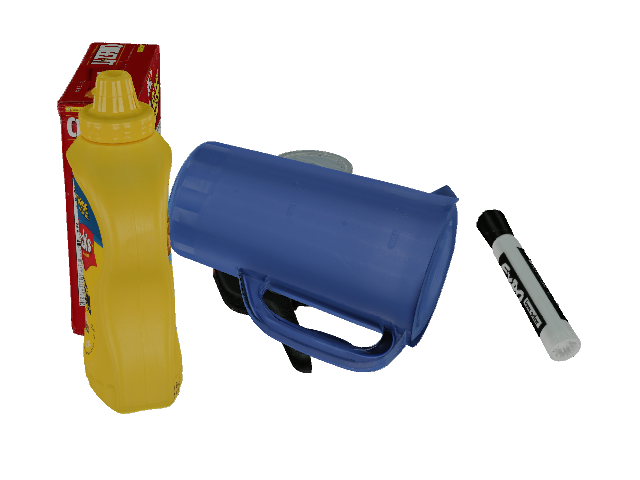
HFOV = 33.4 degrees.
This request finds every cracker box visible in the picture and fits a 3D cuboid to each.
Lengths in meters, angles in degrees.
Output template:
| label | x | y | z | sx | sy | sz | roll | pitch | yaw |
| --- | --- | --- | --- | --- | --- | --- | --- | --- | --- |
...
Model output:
| label | x | y | z | sx | sy | sz | roll | pitch | yaw |
| --- | --- | --- | --- | --- | --- | --- | --- | --- | --- |
| cracker box | -0.179 | -0.047 | 0.931 | 0.072 | 0.214 | 0.164 | 1 | 27 | -3 |

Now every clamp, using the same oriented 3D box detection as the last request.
| label | x | y | z | sx | sy | sz | roll | pitch | yaw |
| --- | --- | --- | --- | --- | --- | --- | --- | --- | --- |
| clamp | -0.041 | 0.064 | 1.122 | 0.210 | 0.036 | 0.164 | 19 | 34 | 27 |

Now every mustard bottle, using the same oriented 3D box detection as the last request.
| label | x | y | z | sx | sy | sz | roll | pitch | yaw |
| --- | --- | --- | --- | --- | --- | --- | --- | --- | --- |
| mustard bottle | -0.113 | -0.003 | 0.614 | 0.058 | 0.192 | 0.096 | -6 | 27 | -15 |

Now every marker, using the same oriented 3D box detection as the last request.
| label | x | y | z | sx | sy | sz | roll | pitch | yaw |
| --- | --- | --- | --- | --- | --- | --- | --- | --- | --- |
| marker | 0.121 | 0.022 | 0.637 | 0.020 | 0.020 | 0.121 | 0 | 40 | -19 |

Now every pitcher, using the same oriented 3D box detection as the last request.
| label | x | y | z | sx | sy | sz | roll | pitch | yaw |
| --- | --- | --- | --- | --- | --- | --- | --- | --- | --- |
| pitcher | -0.010 | 0.004 | 0.927 | 0.243 | 0.145 | 0.149 | 17 | 20 | 14 |

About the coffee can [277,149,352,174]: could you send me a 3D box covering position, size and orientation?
| label | x | y | z | sx | sy | sz | roll | pitch | yaw |
| --- | --- | --- | --- | --- | --- | --- | --- | --- | --- |
| coffee can | -0.014 | -0.029 | 1.333 | 0.103 | 0.140 | 0.103 | 2 | 27 | -1 |
